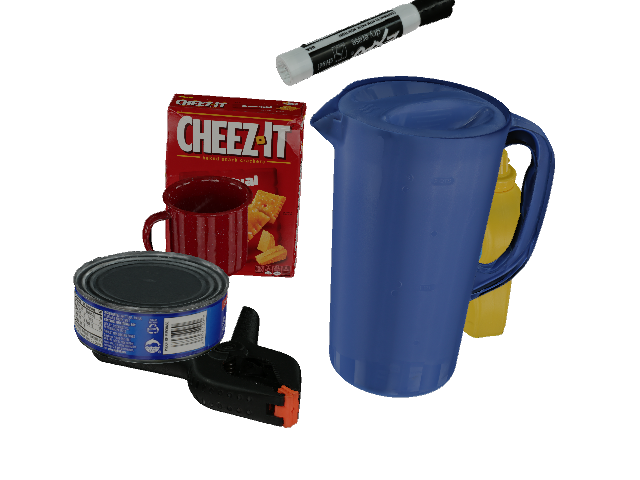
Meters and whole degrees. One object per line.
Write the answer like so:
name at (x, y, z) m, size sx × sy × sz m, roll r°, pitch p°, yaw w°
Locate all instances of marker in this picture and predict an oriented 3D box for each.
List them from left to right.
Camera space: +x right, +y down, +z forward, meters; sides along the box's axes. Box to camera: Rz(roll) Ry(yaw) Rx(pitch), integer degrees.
marker at (0.029, -0.123, 0.639) m, size 0.121 × 0.020 × 0.020 m, roll -27°, pitch 9°, yaw -19°

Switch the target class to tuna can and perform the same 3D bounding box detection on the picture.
tuna can at (-0.094, 0.036, 0.597) m, size 0.086 × 0.034 × 0.086 m, roll 4°, pitch 20°, yaw -2°

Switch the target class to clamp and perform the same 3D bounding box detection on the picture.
clamp at (-0.074, 0.103, 0.908) m, size 0.164 × 0.036 × 0.210 m, roll -13°, pitch 22°, yaw -40°

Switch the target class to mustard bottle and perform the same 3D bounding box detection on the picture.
mustard bottle at (0.161, -0.005, 1.048) m, size 0.058 × 0.192 × 0.096 m, roll -4°, pitch 35°, yaw -9°

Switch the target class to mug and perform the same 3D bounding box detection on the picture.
mug at (-0.128, -0.010, 1.110) m, size 0.117 × 0.081 × 0.093 m, roll -12°, pitch 32°, yaw -24°

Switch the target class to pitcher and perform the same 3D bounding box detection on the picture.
pitcher at (0.079, 0.000, 0.851) m, size 0.149 × 0.243 × 0.144 m, roll 27°, pitch 35°, yaw 36°

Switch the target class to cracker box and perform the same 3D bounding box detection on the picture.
cracker box at (-0.106, -0.064, 1.312) m, size 0.164 × 0.214 × 0.072 m, roll 4°, pitch 22°, yaw 0°
